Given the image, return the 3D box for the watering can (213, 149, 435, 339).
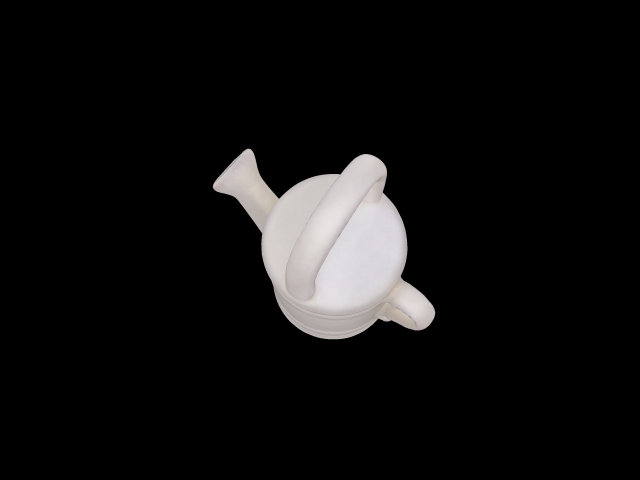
[{"bbox_3d":[0.002,0.003,0.399,0.172,0.194,0.101,14,72,5],"label":"watering can"}]
